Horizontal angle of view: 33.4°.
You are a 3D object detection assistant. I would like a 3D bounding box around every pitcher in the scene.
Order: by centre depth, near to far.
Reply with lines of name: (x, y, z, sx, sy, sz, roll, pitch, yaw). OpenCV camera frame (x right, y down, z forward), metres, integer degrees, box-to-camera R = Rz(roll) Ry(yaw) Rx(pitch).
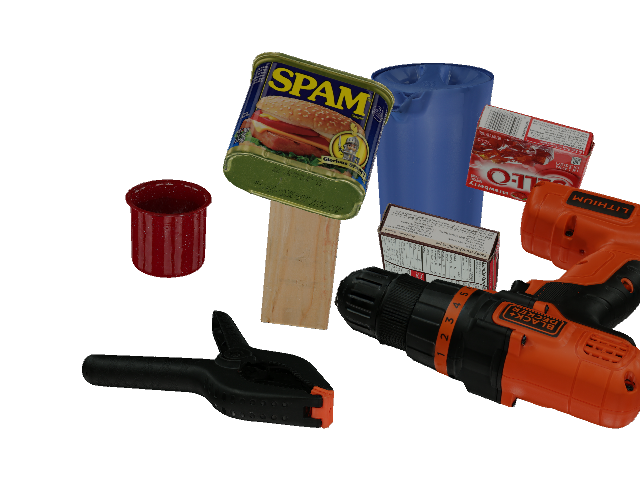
pitcher: (0.131, -0.077, 1.209, 0.149, 0.243, 0.145, -5, 22, -9)

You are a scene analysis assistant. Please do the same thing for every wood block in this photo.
wood block: (-0.022, -0.002, 1.366, 0.090, 0.206, 0.090, 7, 25, 1)

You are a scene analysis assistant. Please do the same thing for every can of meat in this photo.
can of meat: (-0.009, -0.070, 0.728, 0.102, 0.084, 0.057, 17, -28, -1)

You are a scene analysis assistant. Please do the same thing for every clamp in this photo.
clamp: (-0.069, 0.106, 0.888, 0.210, 0.036, 0.164, 12, 20, 31)

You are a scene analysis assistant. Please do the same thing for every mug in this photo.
mug: (-0.174, -0.017, 1.181, 0.093, 0.081, 0.117, -16, 33, -34)

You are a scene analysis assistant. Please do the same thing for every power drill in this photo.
power drill: (0.126, 0.028, 0.649, 0.185, 0.057, 0.187, 20, 36, 25)

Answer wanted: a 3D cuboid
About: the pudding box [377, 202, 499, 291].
pudding box: (0.114, 0.014, 1.026, 0.113, 0.039, 0.090, 14, -29, 16)

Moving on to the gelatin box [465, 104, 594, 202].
gelatin box: (0.164, -0.062, 0.841, 0.089, 0.030, 0.073, 17, -34, 12)
